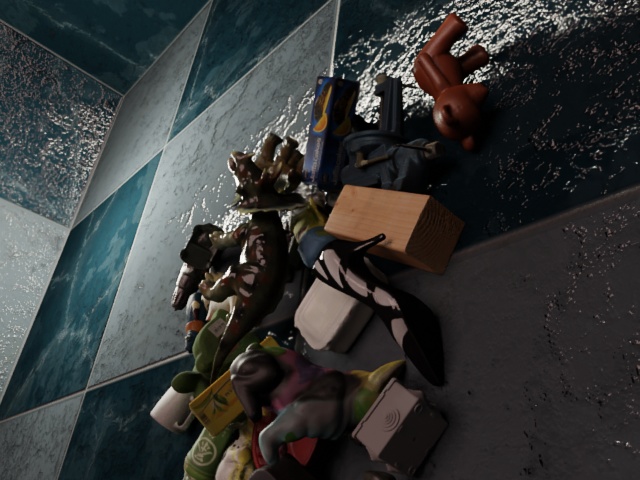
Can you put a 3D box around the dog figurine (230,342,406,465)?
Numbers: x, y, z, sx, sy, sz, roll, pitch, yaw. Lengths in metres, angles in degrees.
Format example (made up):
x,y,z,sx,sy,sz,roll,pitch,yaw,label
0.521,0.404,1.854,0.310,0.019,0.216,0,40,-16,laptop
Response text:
x,y,z,sx,sy,sz,roll,pitch,yaw,label
0.009,0.197,0.732,0.219,0.108,0.191,-27,71,-4,dog figurine

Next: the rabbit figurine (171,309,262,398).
x,y,z,sx,sy,sz,roll,pitch,yaw,label
-0.202,0.249,1.040,0.159,0.121,0.170,-55,-5,-45,rabbit figurine

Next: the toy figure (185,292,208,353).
x,y,z,sx,sy,sz,roll,pitch,yaw,label
-0.283,0.190,1.232,0.058,0.064,0.154,-24,44,15,toy figure

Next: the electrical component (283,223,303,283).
x,y,z,sx,sy,sz,roll,pitch,yaw,label
-0.085,0.028,1.104,0.134,0.058,0.115,-10,59,50,electrical component

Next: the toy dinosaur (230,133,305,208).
x,y,z,sx,sy,sz,roll,pitch,yaw,label
-0.121,-0.136,1.210,0.198,0.105,0.472,-56,16,-2,toy dinosaur

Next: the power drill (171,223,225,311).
x,y,z,sx,sy,sz,roll,pitch,yaw,label
-0.293,0.056,1.295,0.207,0.086,0.232,117,178,-70,power drill

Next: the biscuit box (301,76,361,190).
x,y,z,sx,sy,sz,roll,pitch,yaw,label
0.018,-0.196,0.996,0.063,0.059,0.202,24,108,51,biscuit box

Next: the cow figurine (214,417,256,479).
x,y,z,sx,sy,sz,roll,pitch,yaw,label
-0.130,0.363,0.899,0.098,0.068,0.167,-19,49,53,cow figurine

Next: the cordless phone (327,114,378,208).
x,y,z,sx,sy,sz,roll,pitch,yaw,label
0.036,-0.156,1.075,0.147,0.088,0.184,17,93,55,cordless phone

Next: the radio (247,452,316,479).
x,y,z,sx,sy,sz,roll,pitch,yaw,label
-0.086,0.415,0.738,0.131,0.073,0.229,44,103,19,radio

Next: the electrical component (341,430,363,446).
x,y,z,sx,sy,sz,roll,pitch,yaw,label
0.043,0.258,0.789,0.094,0.021,0.063,17,80,56,electrical component

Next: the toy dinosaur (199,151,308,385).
x,y,z,sx,sy,sz,roll,pitch,yaw,label
-0.112,0.046,0.949,0.192,0.131,0.405,-21,63,47,toy dinosaur

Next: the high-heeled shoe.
x,y,z,sx,sy,sz,roll,pitch,yaw,label
0.072,0.104,0.766,0.145,0.086,0.249,-33,66,33,high-heeled shoe

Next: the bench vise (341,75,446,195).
x,y,z,sx,sy,sz,roll,pitch,yaw,label
0.120,-0.181,0.925,0.224,0.129,0.240,-21,63,62,bench vise

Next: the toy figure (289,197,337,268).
x,y,z,sx,sy,sz,roll,pitch,yaw,label
-0.004,0.000,1.001,0.082,0.089,0.180,-37,46,9,toy figure

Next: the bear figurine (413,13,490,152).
x,y,z,sx,sy,sz,roll,pitch,yaw,label
0.223,-0.247,0.857,0.132,0.120,0.196,-40,40,22,bear figurine

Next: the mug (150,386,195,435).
x,y,z,sx,sy,sz,roll,pitch,yaw,label
-0.282,0.336,1.105,0.110,0.080,0.107,3,58,59,mug

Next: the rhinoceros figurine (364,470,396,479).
x,y,z,sx,sy,sz,roll,pitch,yaw,label
0.057,0.366,0.614,0.073,0.112,0.190,129,146,-70,rhinoceros figurine

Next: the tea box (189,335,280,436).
x,y,z,sx,sy,sz,roll,pitch,yaw,label
-0.131,0.243,0.895,0.169,0.068,0.098,-38,-9,-24,tea box

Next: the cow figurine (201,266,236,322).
x,y,z,sx,sy,sz,roll,pitch,yaw,label
-0.197,0.118,1.158,0.195,0.085,0.127,-14,60,50,cow figurine
